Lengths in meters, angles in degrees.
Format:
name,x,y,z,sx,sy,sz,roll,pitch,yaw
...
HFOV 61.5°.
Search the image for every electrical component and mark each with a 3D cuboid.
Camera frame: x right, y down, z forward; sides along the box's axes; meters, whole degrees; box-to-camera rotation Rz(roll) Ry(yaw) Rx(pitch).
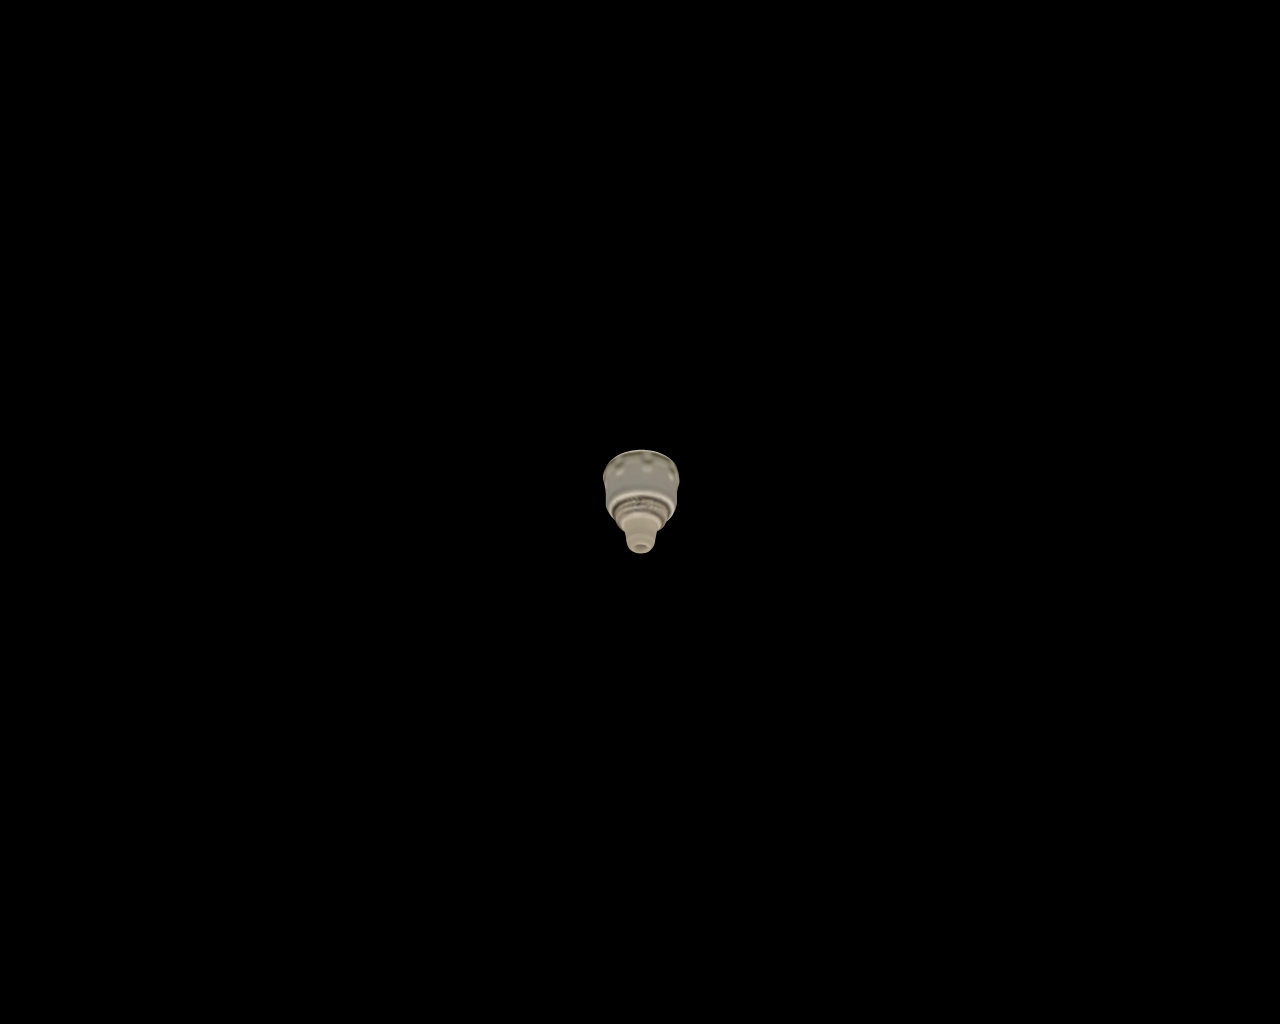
name,x,y,z,sx,sy,sz,roll,pitch,yaw
electrical component,0.001,-0.003,0.650,0.048,0.062,0.048,0,-35,0
